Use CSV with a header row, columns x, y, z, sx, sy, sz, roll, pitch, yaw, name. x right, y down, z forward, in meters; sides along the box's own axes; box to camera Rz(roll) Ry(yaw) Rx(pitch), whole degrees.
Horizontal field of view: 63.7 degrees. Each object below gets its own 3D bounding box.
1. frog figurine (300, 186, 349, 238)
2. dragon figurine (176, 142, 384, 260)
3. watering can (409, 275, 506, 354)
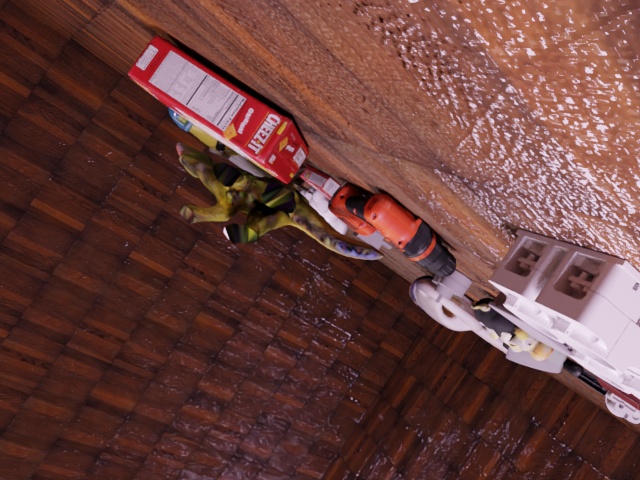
x,y,z,sx,sy,sz,roll,pitch,yaw,name
0.003,-0.056,1.103,0.137,0.122,0.161,54,-171,-5,frog figurine
-0.077,-0.072,0.882,0.411,0.120,0.246,23,-160,5,dragon figurine
0.388,0.208,1.458,0.344,0.104,0.226,37,180,-20,watering can
